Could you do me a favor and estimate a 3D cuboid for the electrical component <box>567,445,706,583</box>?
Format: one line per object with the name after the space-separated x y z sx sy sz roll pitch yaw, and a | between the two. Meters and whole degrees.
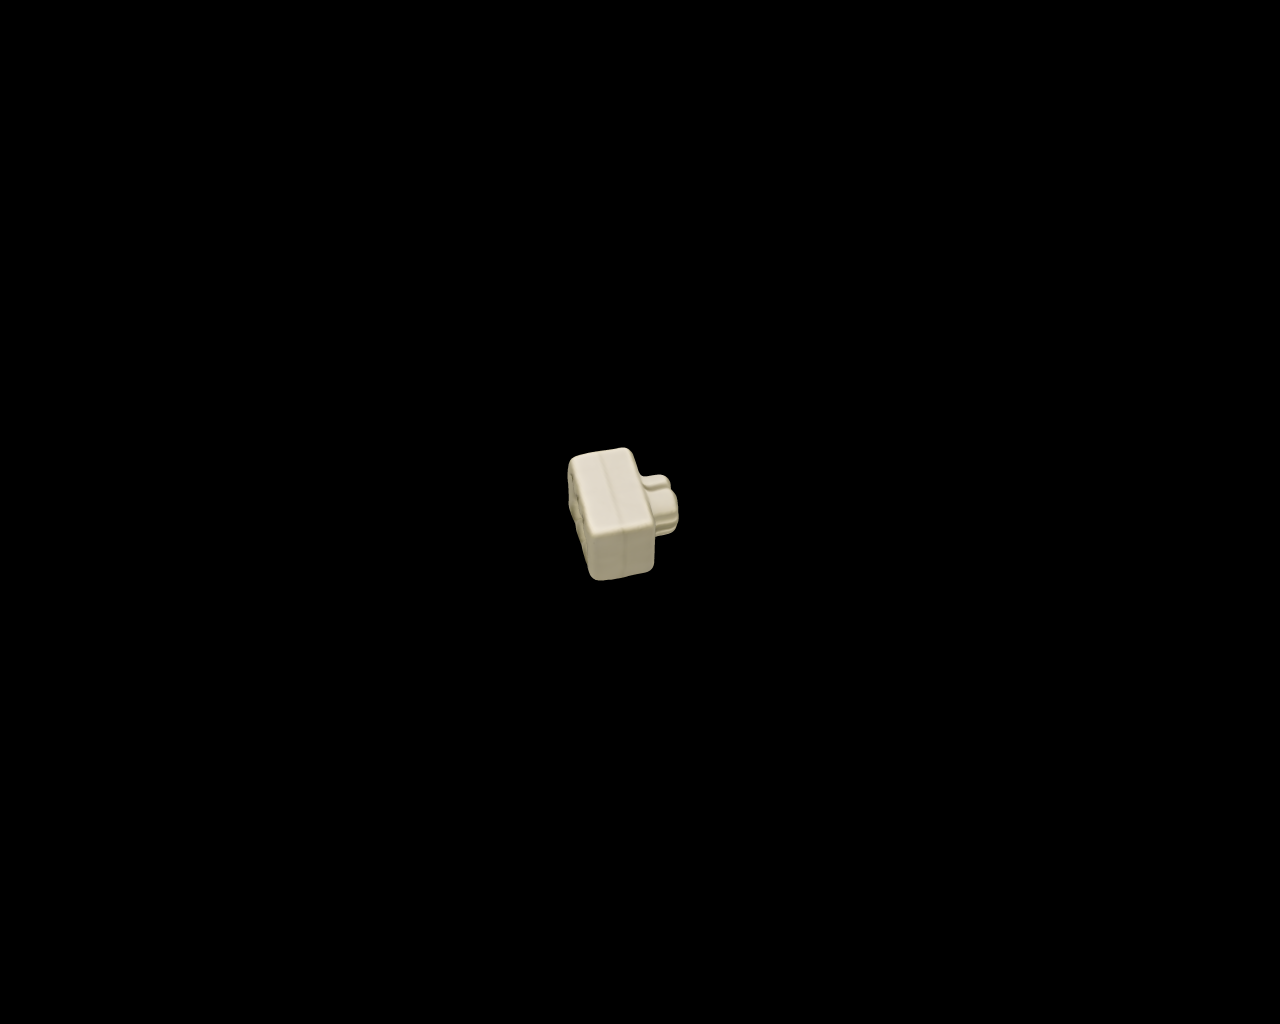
0.001 -0.003 0.650 0.077 0.066 0.047 -11 -39 -9 | electrical component
